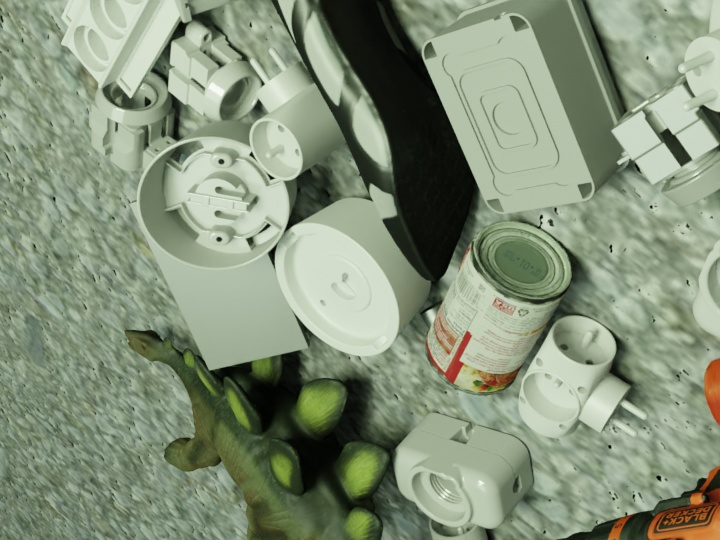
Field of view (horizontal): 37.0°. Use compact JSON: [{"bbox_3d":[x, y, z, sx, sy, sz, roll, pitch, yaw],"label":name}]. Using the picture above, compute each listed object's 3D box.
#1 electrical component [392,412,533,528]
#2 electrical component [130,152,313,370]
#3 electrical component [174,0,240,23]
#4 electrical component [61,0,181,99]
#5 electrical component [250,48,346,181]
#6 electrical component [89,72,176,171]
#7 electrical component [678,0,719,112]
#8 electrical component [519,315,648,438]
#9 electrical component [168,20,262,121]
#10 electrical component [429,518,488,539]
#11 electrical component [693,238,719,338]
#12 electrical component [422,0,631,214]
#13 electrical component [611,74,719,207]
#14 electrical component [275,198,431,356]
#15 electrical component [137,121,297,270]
[{"bbox_3d":[0.075,0.155,0.820,0.095,0.059,0.053,12,128,36],"label":"electrical component"},{"bbox_3d":[-0.099,-0.009,0.836,0.089,0.061,0.150,-14,113,19],"label":"electrical component"},{"bbox_3d":[-0.104,-0.216,0.657,0.099,0.048,0.099,95,154,-71],"label":"electrical component"},{"bbox_3d":[-0.157,-0.189,0.758,0.078,0.063,0.121,49,141,0],"label":"electrical component"},{"bbox_3d":[-0.042,-0.109,0.705,0.079,0.077,0.044,55,139,-5],"label":"electrical component"},{"bbox_3d":[-0.176,-0.119,0.837,0.078,0.058,0.057,36,142,16],"label":"electrical component"},{"bbox_3d":[0.181,-0.099,0.507,0.043,0.079,0.077,34,144,55],"label":"electrical component"},{"bbox_3d":[0.150,0.081,0.704,0.079,0.044,0.077,33,138,19],"label":"electrical component"},{"bbox_3d":[-0.103,-0.136,0.766,0.055,0.048,0.066,40,141,22],"label":"electrical component"},{"bbox_3d":[0.087,0.236,0.886,0.043,0.043,0.081,7,125,39],"label":"electrical component"},{"bbox_3d":[0.216,-0.004,0.563,0.054,0.059,0.095,30,137,22],"label":"electrical component"},{"bbox_3d":[0.096,-0.096,0.603,0.078,0.057,0.113,-7,115,46],"label":"electrical component"},{"bbox_3d":[0.170,-0.067,0.565,0.066,0.048,0.055,-34,95,34],"label":"electrical component"},{"bbox_3d":[0.000,0.000,0.766,0.108,0.060,0.108,24,135,27],"label":"electrical component"},{"bbox_3d":[-0.094,-0.052,0.738,0.099,0.064,0.099,6,118,11],"label":"electrical component"}]
